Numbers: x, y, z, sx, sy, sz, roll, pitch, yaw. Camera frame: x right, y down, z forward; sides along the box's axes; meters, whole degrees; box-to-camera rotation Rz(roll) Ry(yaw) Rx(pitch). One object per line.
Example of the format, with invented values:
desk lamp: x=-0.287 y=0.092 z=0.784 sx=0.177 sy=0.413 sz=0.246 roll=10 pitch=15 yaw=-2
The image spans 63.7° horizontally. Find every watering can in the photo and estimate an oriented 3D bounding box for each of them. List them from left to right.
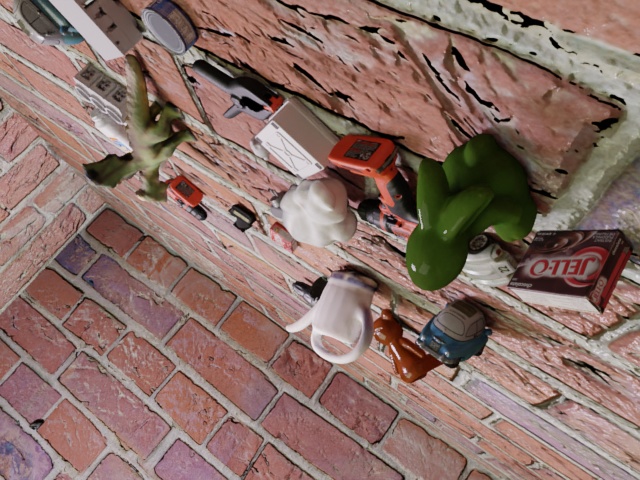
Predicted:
watering can: x=0.028 y=0.176 z=1.286 sx=0.103 sy=0.226 sz=0.348 roll=27 pitch=170 yaw=-31

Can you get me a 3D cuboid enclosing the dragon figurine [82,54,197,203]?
dragon figurine: x=-0.419 y=-0.208 z=1.154 sx=0.123 sy=0.245 sz=0.403 roll=35 pitch=165 yaw=22

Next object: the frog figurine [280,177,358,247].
frog figurine: x=0.003 y=-0.043 z=0.863 sx=0.137 sy=0.123 sz=0.160 roll=34 pitch=180 yaw=-11
